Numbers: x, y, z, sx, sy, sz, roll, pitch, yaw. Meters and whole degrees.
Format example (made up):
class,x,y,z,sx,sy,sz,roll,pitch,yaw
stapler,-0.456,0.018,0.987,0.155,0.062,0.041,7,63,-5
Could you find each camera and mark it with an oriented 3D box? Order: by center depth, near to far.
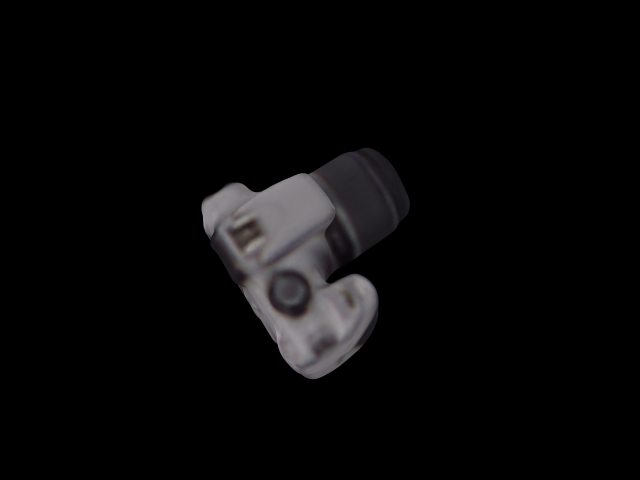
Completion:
class,x,y,z,sx,sy,sz,roll,pitch,yaw
camera,0.004,0.001,0.400,0.137,0.101,0.143,-33,74,-11
